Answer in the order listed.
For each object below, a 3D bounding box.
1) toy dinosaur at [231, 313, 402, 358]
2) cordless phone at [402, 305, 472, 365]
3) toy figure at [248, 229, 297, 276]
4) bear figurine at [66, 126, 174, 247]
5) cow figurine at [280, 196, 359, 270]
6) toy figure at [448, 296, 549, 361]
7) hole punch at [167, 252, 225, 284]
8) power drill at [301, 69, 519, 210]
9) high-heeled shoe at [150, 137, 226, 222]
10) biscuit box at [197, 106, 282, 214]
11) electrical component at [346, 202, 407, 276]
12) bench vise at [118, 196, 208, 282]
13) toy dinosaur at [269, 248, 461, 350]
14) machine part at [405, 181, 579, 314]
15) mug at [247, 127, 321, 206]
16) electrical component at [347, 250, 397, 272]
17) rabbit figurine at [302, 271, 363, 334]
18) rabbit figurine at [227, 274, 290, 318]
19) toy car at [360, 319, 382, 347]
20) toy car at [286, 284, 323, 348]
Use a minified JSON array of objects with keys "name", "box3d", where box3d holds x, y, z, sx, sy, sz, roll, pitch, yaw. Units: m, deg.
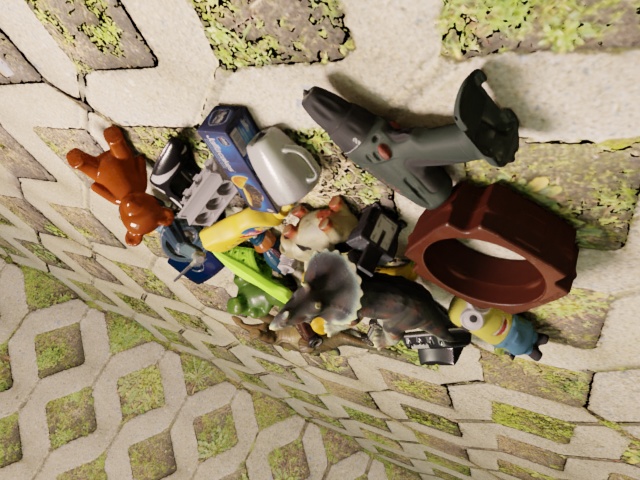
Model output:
[{"name":"toy dinosaur","box3d":[-0.024,0.257,1.441,0.472,0.105,0.198,9,164,20]},{"name":"cordless phone","box3d":[0.212,0.174,1.128,0.184,0.089,0.147,46,150,-14]},{"name":"toy figure","box3d":[-0.108,0.015,1.129,0.064,0.058,0.154,-15,130,33]},{"name":"bear figurine","box3d":[-0.379,-0.097,1.037,0.196,0.120,0.131,58,176,21]},{"name":"cow figurine","box3d":[-0.002,-0.003,0.973,0.195,0.085,0.127,-13,133,47]},{"name":"toy figure","box3d":[0.317,0.155,0.971,0.180,0.082,0.089,28,152,-9]},{"name":"hole punch","box3d":[-0.301,0.044,1.336,0.142,0.092,0.116,44,146,-24]},{"name":"power drill","box3d":[0.110,-0.125,0.638,0.232,0.086,0.207,38,148,-27]},{"name":"high-heeled shoe","box3d":[-0.232,-0.101,1.006,0.145,0.086,0.248,28,160,-7]},{"name":"biscuit box","box3d":[-0.117,-0.126,0.870,0.063,0.059,0.202,11,150,29]},{"name":"electrical component","box3d":[0.086,0.007,0.862,0.075,0.119,0.048,32,153,-16]},{"name":"bench vise","box3d":[-0.309,-0.019,1.141,0.223,0.129,0.241,38,-178,-39]},{"name":"toy dinosaur","box3d":[0.112,0.111,0.938,0.405,0.131,0.192,9,158,-16]},{"name":"machine part","box3d":[0.242,0.014,0.769,0.201,0.087,0.201,28,153,-5]},{"name":"mug","box3d":[-0.055,-0.116,0.811,0.110,0.081,0.107,-1,134,52]},{"name":"electrical component","box3d":[0.087,0.038,0.969,0.078,0.045,0.102,-8,161,-38]},{"name":"rabbit figurine","box3d":[0.030,0.118,1.123,0.163,0.122,0.173,1,144,34]},{"name":"rabbit figurine","box3d":[-0.124,0.144,1.320,0.159,0.121,0.170,35,148,-30]},{"name":"toy car","box3d":[0.136,0.184,1.199,0.056,0.073,0.201,24,154,7]},{"name":"toy car","box3d":[-0.044,0.181,1.258,0.089,0.053,0.201,60,173,38]}]
